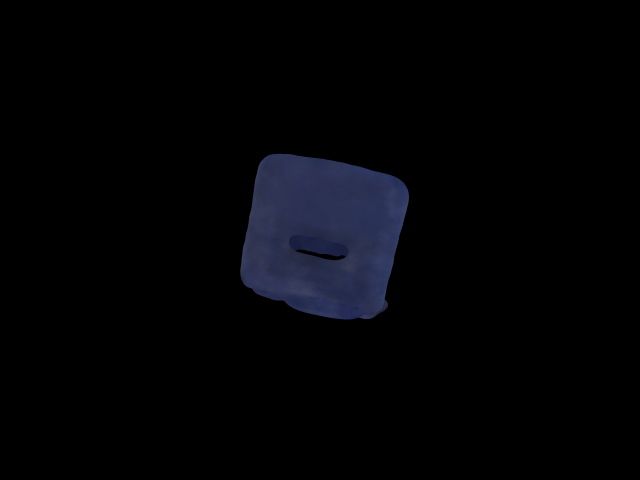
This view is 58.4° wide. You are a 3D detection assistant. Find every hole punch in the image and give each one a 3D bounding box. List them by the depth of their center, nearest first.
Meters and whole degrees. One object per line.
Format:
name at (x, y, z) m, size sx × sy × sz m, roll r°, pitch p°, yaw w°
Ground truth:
hole punch at (0.004, 0.001, 0.400) m, size 0.108 × 0.091 × 0.101 m, roll 11°, pitch 79°, yaw 3°
